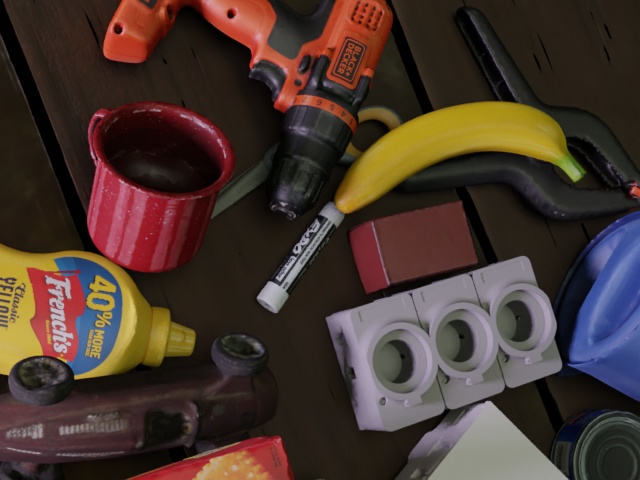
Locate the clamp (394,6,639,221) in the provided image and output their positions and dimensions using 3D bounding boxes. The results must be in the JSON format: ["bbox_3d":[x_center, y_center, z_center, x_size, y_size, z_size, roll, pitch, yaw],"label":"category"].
[{"bbox_3d":[0.162,-0.067,0.844,0.210,0.036,0.164,32,75,-7],"label":"clamp"}]

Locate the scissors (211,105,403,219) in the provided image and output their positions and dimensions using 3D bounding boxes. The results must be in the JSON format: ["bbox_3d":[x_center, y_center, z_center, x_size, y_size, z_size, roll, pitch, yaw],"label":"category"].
[{"bbox_3d":[-0.012,-0.053,0.796,0.096,0.016,0.201,37,73,-3],"label":"scissors"}]

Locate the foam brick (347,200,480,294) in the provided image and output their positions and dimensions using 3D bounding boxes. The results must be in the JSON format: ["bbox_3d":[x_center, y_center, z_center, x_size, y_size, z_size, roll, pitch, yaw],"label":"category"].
[{"bbox_3d":[0.069,0.006,0.795,0.078,0.053,0.051,-13,86,-18],"label":"foam brick"}]

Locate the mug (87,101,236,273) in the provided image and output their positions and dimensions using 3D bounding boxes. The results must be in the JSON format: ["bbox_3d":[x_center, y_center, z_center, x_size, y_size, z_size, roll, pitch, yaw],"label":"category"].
[{"bbox_3d":[-0.119,-0.040,0.719,0.117,0.082,0.093,42,46,20],"label":"mug"}]

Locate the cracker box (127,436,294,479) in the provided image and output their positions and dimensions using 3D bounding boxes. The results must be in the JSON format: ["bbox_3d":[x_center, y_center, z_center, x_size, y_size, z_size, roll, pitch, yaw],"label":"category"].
[{"bbox_3d":[-0.130,0.176,0.610,0.213,0.164,0.072,-12,77,-18],"label":"cracker box"}]

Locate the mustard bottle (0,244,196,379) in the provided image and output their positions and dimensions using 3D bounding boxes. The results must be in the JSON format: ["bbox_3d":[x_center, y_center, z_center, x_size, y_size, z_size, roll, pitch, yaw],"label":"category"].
[{"bbox_3d":[-0.177,0.053,0.707,0.191,0.058,0.096,12,69,-16],"label":"mustard bottle"}]

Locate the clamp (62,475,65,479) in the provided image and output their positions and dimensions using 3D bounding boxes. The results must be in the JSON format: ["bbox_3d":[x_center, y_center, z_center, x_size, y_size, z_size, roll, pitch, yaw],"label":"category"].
[{"bbox_3d":[-0.163,0.214,0.700,0.171,0.039,0.120,33,78,-12],"label":"clamp"}]

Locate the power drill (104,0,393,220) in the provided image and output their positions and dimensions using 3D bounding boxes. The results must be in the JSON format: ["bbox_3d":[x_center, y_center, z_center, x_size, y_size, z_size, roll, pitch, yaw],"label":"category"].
[{"bbox_3d":[-0.055,-0.126,0.764,0.187,0.057,0.184,25,69,-9],"label":"power drill"}]

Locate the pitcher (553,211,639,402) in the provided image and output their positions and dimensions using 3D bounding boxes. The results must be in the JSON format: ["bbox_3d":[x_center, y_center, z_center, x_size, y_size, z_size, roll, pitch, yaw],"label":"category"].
[{"bbox_3d":[0.315,0.083,0.818,0.242,0.149,0.145,30,69,-15],"label":"pitcher"}]

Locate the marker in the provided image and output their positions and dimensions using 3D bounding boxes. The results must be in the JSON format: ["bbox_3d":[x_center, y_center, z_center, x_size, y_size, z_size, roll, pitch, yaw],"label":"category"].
[{"bbox_3d":[-0.005,0.001,0.791,0.020,0.020,0.121,38,73,-9],"label":"marker"}]

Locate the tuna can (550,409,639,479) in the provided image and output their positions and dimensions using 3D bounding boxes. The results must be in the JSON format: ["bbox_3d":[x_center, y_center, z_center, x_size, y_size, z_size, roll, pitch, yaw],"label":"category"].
[{"bbox_3d":[0.225,0.174,0.830,0.086,0.034,0.086,3,81,-17],"label":"tuna can"}]

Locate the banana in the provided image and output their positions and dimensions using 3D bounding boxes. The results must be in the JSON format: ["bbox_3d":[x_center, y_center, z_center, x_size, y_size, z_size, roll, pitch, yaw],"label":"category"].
[{"bbox_3d":[0.101,-0.067,0.790,0.197,0.037,0.069,-9,69,-11],"label":"banana"}]
